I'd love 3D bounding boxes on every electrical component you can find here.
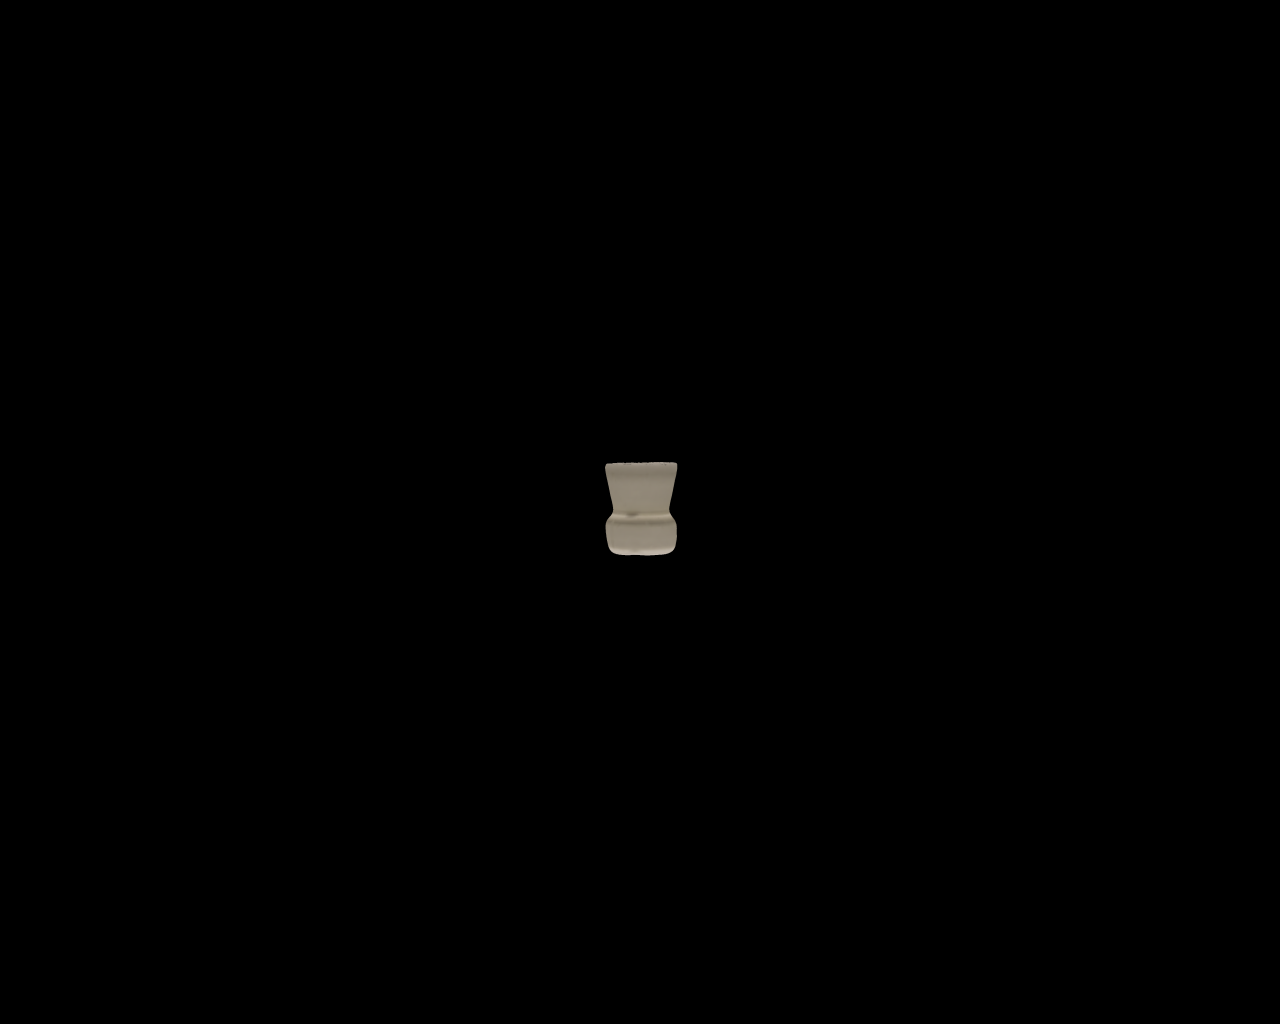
[{"bbox_3d":[0.001,-0.003,0.650,0.045,0.055,0.045,0,4,0],"label":"electrical component"}]
